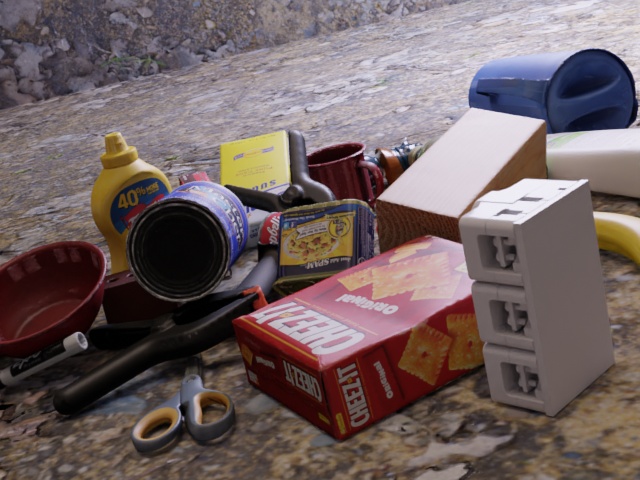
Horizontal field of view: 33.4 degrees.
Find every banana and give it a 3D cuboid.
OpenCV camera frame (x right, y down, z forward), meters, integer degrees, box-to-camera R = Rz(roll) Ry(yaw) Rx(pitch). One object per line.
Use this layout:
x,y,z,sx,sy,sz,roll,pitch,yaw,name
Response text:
0.266,-0.002,1.020,0.069,0.037,0.198,-21,19,-21,banana

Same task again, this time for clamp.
-0.026,-0.056,1.263,0.172,0.039,0.120,39,89,31,clamp
-0.150,0.097,1.010,0.210,0.036,0.164,-19,18,14,clamp

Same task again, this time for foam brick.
-0.196,0.060,1.158,0.078,0.051,0.053,-16,17,-5,foam brick

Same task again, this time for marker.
-0.282,0.123,1.041,0.121,0.020,0.020,-26,15,13,marker

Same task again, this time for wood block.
0.148,-0.045,1.086,0.091,0.090,0.205,14,38,30,wood block

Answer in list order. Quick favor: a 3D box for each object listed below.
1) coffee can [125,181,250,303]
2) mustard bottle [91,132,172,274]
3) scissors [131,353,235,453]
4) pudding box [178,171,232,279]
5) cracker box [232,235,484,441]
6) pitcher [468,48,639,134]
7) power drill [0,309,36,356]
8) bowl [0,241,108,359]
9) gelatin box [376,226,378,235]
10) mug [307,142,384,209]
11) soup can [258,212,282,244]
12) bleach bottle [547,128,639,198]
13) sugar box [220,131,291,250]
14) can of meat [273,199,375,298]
-0.131,-0.001,1.083,0.103,0.103,0.140,-12,9,6,coffee can
-0.207,-0.028,1.204,0.096,0.191,0.058,-26,22,-33,mustard bottle
-0.128,0.137,0.931,0.096,0.016,0.202,-21,17,-15,scissors
-0.134,-0.016,1.241,0.039,0.113,0.090,-13,17,-9,pudding box
0.056,0.071,0.901,0.213,0.072,0.164,-23,19,-24,cracker box
0.289,-0.191,1.422,0.145,0.149,0.243,-39,20,-10,pitcher
-0.392,0.090,1.208,0.184,0.057,0.188,-17,17,-19,power drill
-0.284,0.071,1.097,0.162,0.055,0.162,-14,34,10,bowl
0.114,-0.009,1.167,0.089,0.030,0.073,-17,18,-11,gelatin box
0.031,-0.070,1.331,0.117,0.081,0.093,0,22,38,mug
-0.008,0.001,1.167,0.102,0.068,0.068,-2,21,33,soup can
0.310,-0.095,1.233,0.102,0.068,0.251,-22,17,-27,bleach bottle
-0.079,-0.065,1.357,0.093,0.048,0.176,-13,39,5,sugar box
0.006,0.010,1.077,0.102,0.084,0.057,-7,-24,21,can of meat
